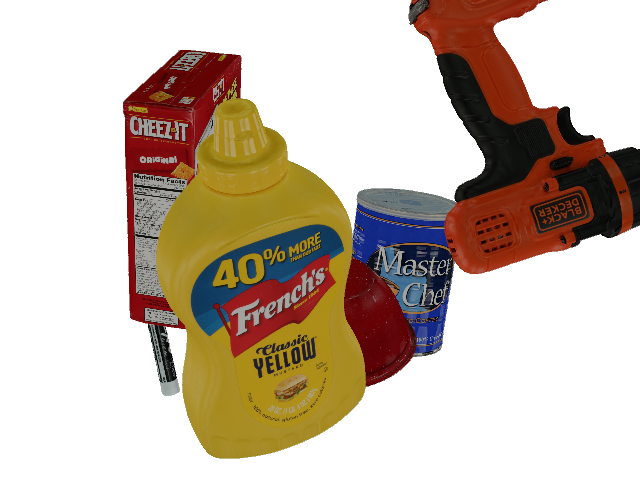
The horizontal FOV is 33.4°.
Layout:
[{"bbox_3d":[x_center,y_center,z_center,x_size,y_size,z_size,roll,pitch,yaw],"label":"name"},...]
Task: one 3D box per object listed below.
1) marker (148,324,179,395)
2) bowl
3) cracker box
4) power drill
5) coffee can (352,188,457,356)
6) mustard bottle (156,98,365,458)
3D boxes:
[{"bbox_3d":[-0.166,0.102,1.102,0.020,0.121,0.020,-9,14,2],"label":"marker"},{"bbox_3d":[-0.006,0.050,0.810,0.162,0.055,0.162,1,24,-1],"label":"bowl"},{"bbox_3d":[-0.126,-0.051,0.988,0.072,0.214,0.164,7,26,8],"label":"cracker box"},{"bbox_3d":[0.147,-0.089,0.669,0.184,0.187,0.057,-18,-1,-5],"label":"power drill"},{"bbox_3d":[0.077,0.029,1.032,0.103,0.140,0.103,7,14,-2],"label":"coffee can"},{"bbox_3d":[-0.030,0.018,0.524,0.096,0.191,0.058,-18,38,-16],"label":"mustard bottle"}]
